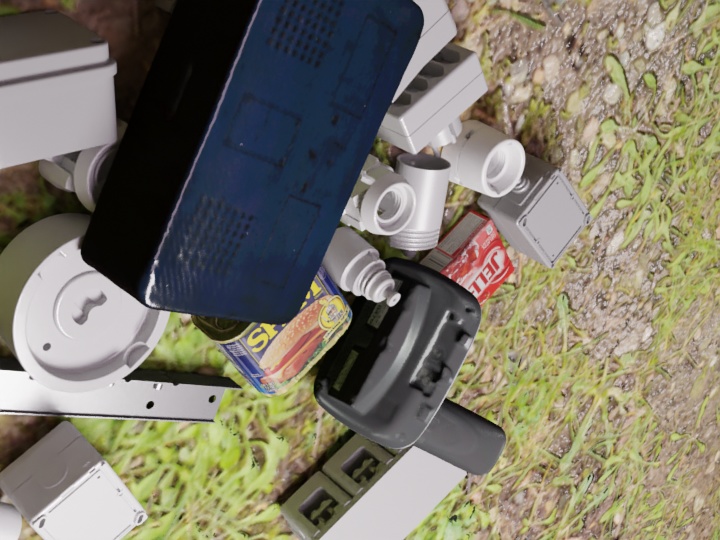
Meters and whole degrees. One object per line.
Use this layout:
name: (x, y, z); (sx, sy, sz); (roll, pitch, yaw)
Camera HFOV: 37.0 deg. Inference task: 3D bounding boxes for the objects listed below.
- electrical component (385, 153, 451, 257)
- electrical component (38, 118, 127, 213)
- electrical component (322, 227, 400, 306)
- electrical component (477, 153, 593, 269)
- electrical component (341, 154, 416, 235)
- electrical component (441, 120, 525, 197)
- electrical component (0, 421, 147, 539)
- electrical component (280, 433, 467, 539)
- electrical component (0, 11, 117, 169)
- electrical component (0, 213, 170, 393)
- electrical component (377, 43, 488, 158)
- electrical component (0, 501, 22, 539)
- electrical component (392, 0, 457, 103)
electrical component: (0.045, -0.049, 0.862); (0.043, 0.043, 0.081); (-12, 120, -38)
electrical component: (-0.156, -0.065, 0.659); (0.078, 0.057, 0.058); (22, 97, -46)
electrical component: (0.000, 0.000, 0.827); (0.040, 0.078, 0.040); (-35, 149, -25)
electrical component: (0.148, -0.057, 0.937); (0.061, 0.061, 0.096); (-51, 136, -6)
electrical component: (0.009, -0.055, 0.816); (0.066, 0.055, 0.048); (-35, 132, -24)
electrical component: (0.103, -0.091, 0.888); (0.055, 0.047, 0.055); (-21, 125, -33)
electrical component: (-0.198, 0.159, 0.747); (0.062, 0.061, 0.096); (-41, 142, -18)
electrical component: (0.012, 0.193, 0.951); (0.150, 0.062, 0.089); (-42, 134, -17)
electrical component: (-0.198, -0.099, 0.588); (0.113, 0.078, 0.057); (-20, 128, -34)
electrical component: (-0.181, 0.016, 0.679); (0.108, 0.060, 0.108); (-22, 125, -35)
electrical component: (0.056, -0.120, 0.829); (0.083, 0.047, 0.075); (-42, 135, -16)
electrical component: (-0.257, 0.166, 0.709); (0.044, 0.044, 0.065); (-57, 141, -2)
electrical component: (0.021, -0.170, 0.759); (0.096, 0.062, 0.061); (-46, 135, -14)
